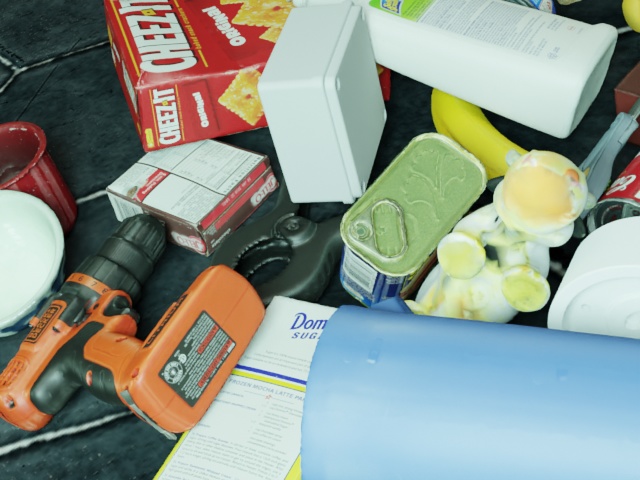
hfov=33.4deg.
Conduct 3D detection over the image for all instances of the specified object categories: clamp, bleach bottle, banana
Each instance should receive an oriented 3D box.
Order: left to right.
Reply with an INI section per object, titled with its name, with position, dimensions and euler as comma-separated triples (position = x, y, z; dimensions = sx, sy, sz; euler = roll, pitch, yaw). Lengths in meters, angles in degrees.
[clamp]
position = -0.005, 0.001, 0.778
dimensions = 0.165, 0.036, 0.209
euler = 18, 53, 34
[bleach bottle]
position = 0.092, -0.161, 0.824
dimensions = 0.251, 0.068, 0.102
euler = 24, 43, 18
[banana]
position = 0.129, -0.076, 0.807
dimensions = 0.069, 0.037, 0.198
euler = -10, 38, -28

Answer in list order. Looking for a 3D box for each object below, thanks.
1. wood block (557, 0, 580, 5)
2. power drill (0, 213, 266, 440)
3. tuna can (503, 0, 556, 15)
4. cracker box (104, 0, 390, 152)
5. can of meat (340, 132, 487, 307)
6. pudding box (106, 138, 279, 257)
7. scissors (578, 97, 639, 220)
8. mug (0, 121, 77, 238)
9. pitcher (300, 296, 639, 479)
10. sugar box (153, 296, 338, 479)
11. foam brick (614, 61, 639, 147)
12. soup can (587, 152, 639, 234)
[wood block]
position = 0.228, -0.312, 0.971
dimensions = 0.091, 0.090, 0.206
euler = -16, 41, 6
[power drill]
position = -0.123, 0.055, 0.720
dimensions = 0.188, 0.057, 0.184
euler = -1, 50, 49
[tuna can]
position = 0.147, -0.177, 0.866
dimensions = 0.086, 0.086, 0.033
euler = 7, 47, 28
[cracker box]
position = -0.066, -0.166, 0.919
dimensions = 0.213, 0.072, 0.164
euler = -13, 40, -13
[can of meat]
position = 0.057, -0.008, 0.705
dimensions = 0.057, 0.084, 0.102
euler = 38, 71, 12
[pudding box]
position = -0.104, -0.041, 0.863
dimensions = 0.114, 0.039, 0.090
euler = 22, 54, 35
[scissors]
position = 0.196, -0.067, 0.697
dimensions = 0.202, 0.016, 0.096
euler = -52, 0, 7
[mug]
position = -0.262, -0.030, 0.883
dimensions = 0.093, 0.081, 0.117
euler = 22, 57, 37
[pitcher]
position = 0.117, 0.115, 0.547
dimensions = 0.243, 0.149, 0.144
euler = 2, 6, 20
[sugar box]
position = -0.027, 0.117, 0.660
dimensions = 0.093, 0.048, 0.176
euler = 10, 47, 32
[foam brick]
position = 0.257, -0.105, 0.769
dimensions = 0.053, 0.051, 0.078
euler = 25, 59, 39
[soup can]
position = 0.229, -0.031, 0.690
dimensions = 0.069, 0.068, 0.102
euler = 23, 58, 39
